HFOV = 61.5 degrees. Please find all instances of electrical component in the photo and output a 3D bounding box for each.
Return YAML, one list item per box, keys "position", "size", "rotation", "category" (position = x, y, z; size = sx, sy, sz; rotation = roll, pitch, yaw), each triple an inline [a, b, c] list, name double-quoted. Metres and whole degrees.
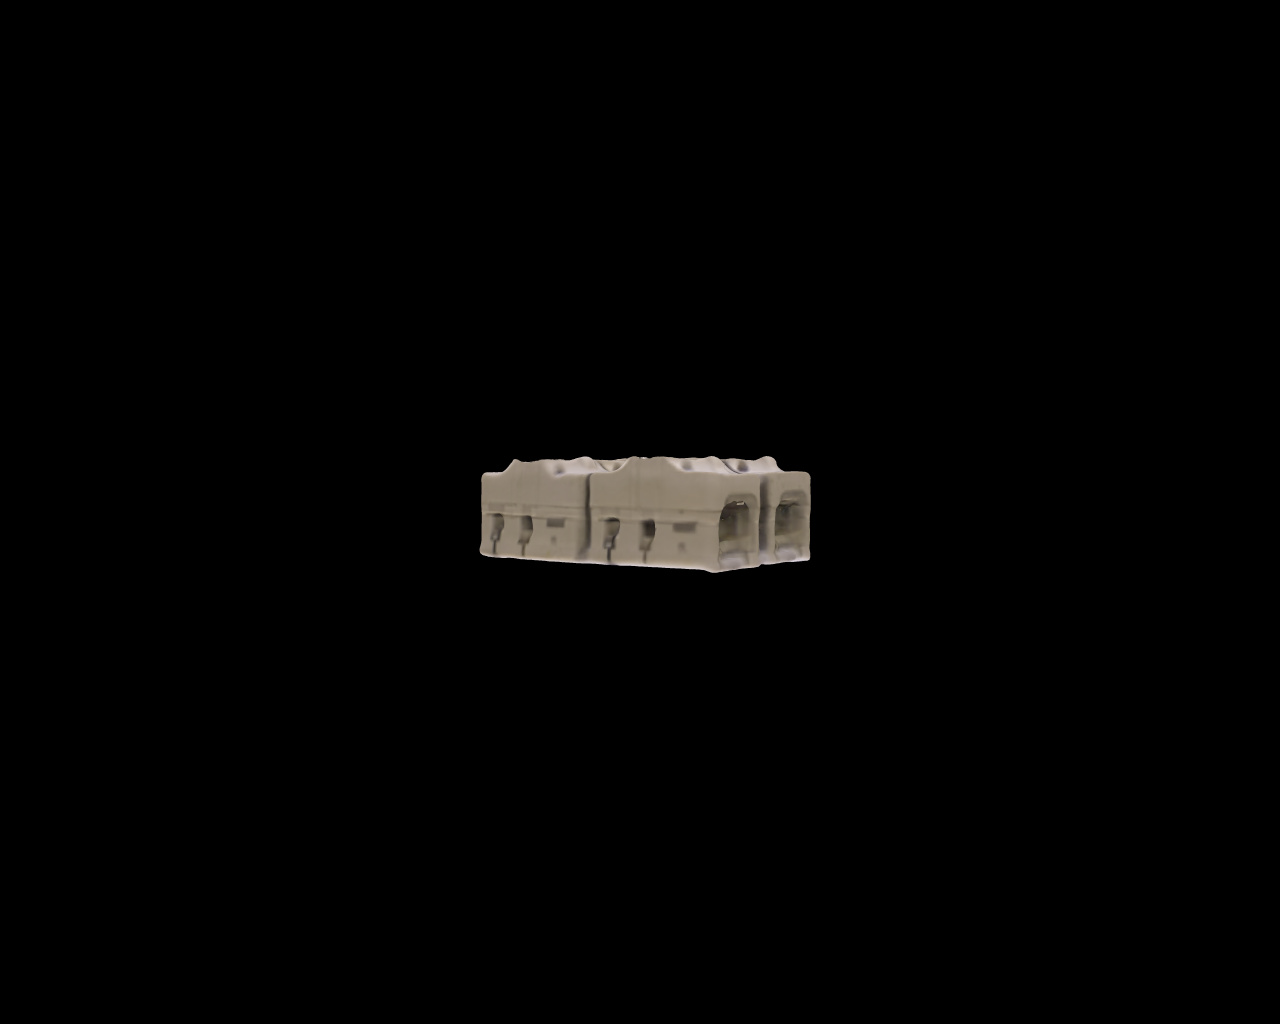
- position: [0.001, -0.003, 0.650]
  size: [0.186, 0.060, 0.105]
  rotation: [2, 3, 40]
  category: "electrical component"
